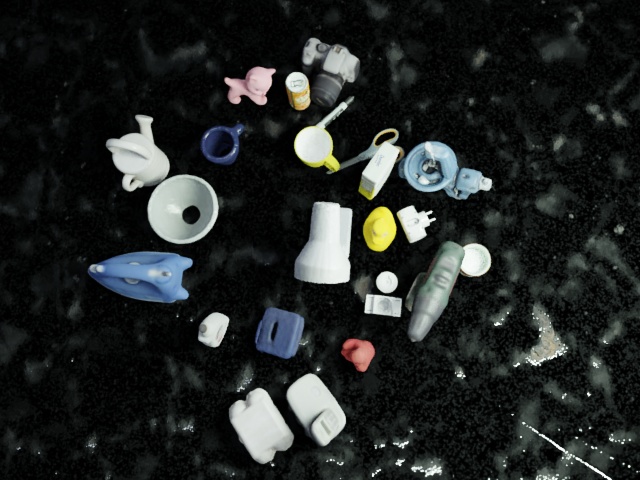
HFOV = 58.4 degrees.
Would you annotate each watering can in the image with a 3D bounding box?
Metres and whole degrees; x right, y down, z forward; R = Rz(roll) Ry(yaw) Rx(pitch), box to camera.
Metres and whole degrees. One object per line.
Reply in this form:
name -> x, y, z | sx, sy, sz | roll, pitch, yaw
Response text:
watering can -> -0.431, -0.205, 1.338 | 0.101, 0.194, 0.173 | -8, 80, 1

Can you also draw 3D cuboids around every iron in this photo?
iron -> -0.435, 0.077, 1.318 | 0.258, 0.141, 0.119 | 4, 81, 3

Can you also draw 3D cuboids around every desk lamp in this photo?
desk lamp -> 0.012, 0.005, 1.276 | 0.118, 0.213, 0.203 | 4, 81, 3

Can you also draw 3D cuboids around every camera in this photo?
camera -> 0.012, -0.408, 1.402 | 0.143, 0.101, 0.137 | 22, 82, 6

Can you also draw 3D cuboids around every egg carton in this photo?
egg carton -> -0.134, 0.418, 1.287 | 0.107, 0.069, 0.150 | -35, 81, -3

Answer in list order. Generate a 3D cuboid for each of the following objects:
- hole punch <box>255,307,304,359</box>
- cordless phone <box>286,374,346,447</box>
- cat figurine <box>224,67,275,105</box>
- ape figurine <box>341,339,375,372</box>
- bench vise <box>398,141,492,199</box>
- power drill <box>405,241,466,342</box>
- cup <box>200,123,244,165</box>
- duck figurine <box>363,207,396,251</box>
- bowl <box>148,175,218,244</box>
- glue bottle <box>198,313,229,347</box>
hole punch -> -0.095, 0.214, 1.308 | 0.101, 0.091, 0.109 | 13, 81, 5
cordless phone -> -0.014, 0.370, 1.231 | 0.094, 0.185, 0.147 | -39, 81, -4
cat figurine -> -0.170, -0.383, 1.396 | 0.127, 0.118, 0.067 | 1, 81, 3
ape figurine -> 0.087, 0.260, 1.293 | 0.076, 0.092, 0.078 | -14, 80, 0
bench vise -> 0.287, -0.172, 1.291 | 0.207, 0.220, 0.121 | 0, 80, 2
power drill -> 0.241, 0.118, 1.251 | 0.075, 0.208, 0.230 | 25, 82, 6
cup -> -0.225, -0.228, 1.384 | 0.118, 0.095, 0.091 | -44, 81, -5
duck figurine -> 0.141, -0.030, 1.342 | 0.077, 0.086, 0.104 | 10, 81, 4
bowl -> -0.320, -0.067, 1.372 | 0.167, 0.075, 0.167 | 0, 81, 2
glue bottle -> -0.245, 0.200, 1.274 | 0.037, 0.173, 0.078 | 17, 82, 5
